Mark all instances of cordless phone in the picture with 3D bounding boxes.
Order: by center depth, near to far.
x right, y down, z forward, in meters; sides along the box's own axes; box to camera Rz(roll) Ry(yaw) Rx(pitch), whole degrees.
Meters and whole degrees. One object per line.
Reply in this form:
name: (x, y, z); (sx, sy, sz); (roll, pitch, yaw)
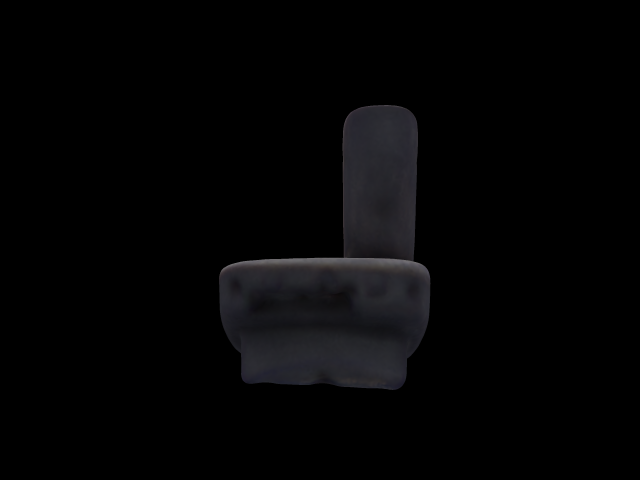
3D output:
cordless phone: (0.004, 0.001, 0.400); (0.147, 0.185, 0.094); (0, 7, -3)
